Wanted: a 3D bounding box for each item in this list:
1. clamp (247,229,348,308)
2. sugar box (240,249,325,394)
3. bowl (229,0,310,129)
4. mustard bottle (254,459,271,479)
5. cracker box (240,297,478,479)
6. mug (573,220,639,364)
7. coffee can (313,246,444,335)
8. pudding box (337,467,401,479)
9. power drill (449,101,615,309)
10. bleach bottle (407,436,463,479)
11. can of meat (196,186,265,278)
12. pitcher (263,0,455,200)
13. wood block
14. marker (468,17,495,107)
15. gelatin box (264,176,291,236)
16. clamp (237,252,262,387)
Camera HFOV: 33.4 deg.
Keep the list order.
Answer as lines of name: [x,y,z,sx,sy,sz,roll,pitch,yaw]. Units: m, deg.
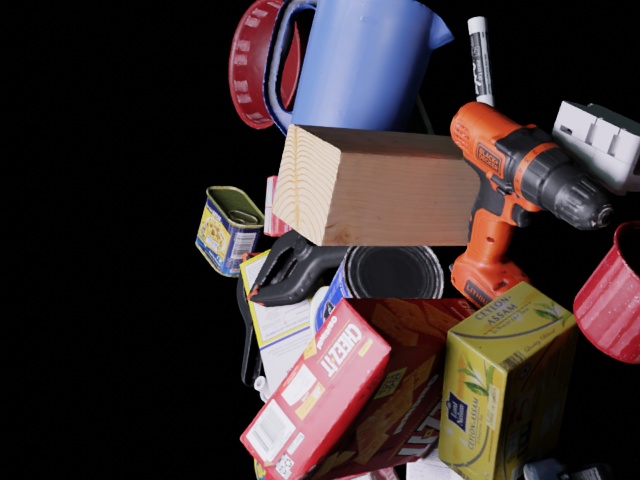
clamp: [-0.008,0.001,1.218,0.210,0.036,0.164,-38,43,32]
sugar box: [-0.032,0.095,1.278,0.093,0.048,0.176,-26,69,29]
bowl: [-0.049,-0.216,1.315,0.162,0.055,0.162,-1,89,55]
mustard bottle: [-0.036,0.293,1.290,0.096,0.058,0.192,-51,50,43]
cracker box: [0.055,0.132,0.942,0.072,0.213,0.164,47,113,30]
mug: [0.257,0.037,0.861,0.117,0.093,0.082,-83,15,-49]
coffee can: [0.057,0.065,1.088,0.140,0.102,0.103,114,142,-60]
pudding box: [0.063,0.297,1.139,0.090,0.039,0.113,-32,83,51]
power drill: [0.179,-0.010,0.942,0.185,0.057,0.188,47,145,45]
bleach bottle: [0.132,0.189,1.051,0.103,0.067,0.251,-3,85,52]
can of meat: [-0.119,-0.010,1.413,0.102,0.057,0.084,48,129,45]
pitcher: [0.023,-0.138,1.103,0.149,0.144,0.243,24,99,61]
wood block: [0.070,-0.050,1.015,0.090,0.205,0.091,35,118,50]
marker: [0.161,-0.158,1.048,0.020,0.020,0.121,-15,78,54]
gelatin box: [-0.049,-0.041,1.306,0.089,0.030,0.073,-167,80,-81]
clamp: [-0.078,0.104,1.368,0.120,0.039,0.171,-34,62,40]
